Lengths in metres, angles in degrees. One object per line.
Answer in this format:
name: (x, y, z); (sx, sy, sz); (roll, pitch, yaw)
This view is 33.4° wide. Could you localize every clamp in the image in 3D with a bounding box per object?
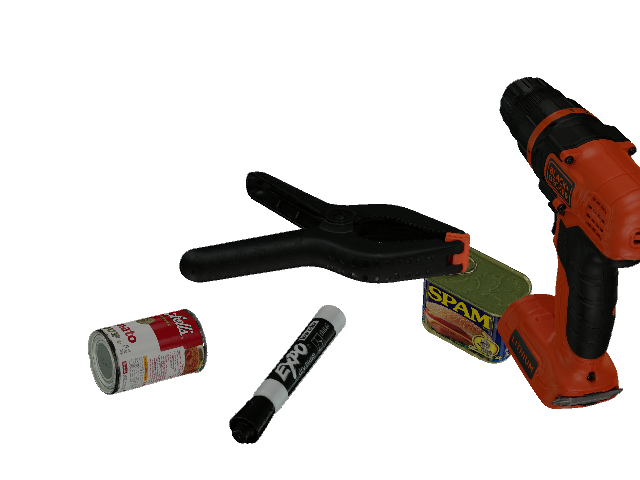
clamp: (0.011, -0.008, 0.833); (0.210, 0.036, 0.164); (4, 29, 8)

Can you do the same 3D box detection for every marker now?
marker: (-0.018, 0.077, 0.620); (0.020, 0.020, 0.121); (0, 29, 30)

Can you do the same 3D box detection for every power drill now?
power drill: (0.160, 0.003, 0.711); (0.057, 0.188, 0.184); (-9, 35, -10)

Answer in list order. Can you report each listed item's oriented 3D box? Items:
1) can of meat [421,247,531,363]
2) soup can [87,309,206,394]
can of meat: (0.145, 0.061, 1.014); (0.102, 0.084, 0.057); (29, 56, 26)
soup can: (-0.176, 0.113, 1.084); (0.102, 0.068, 0.069); (-11, 7, -34)
